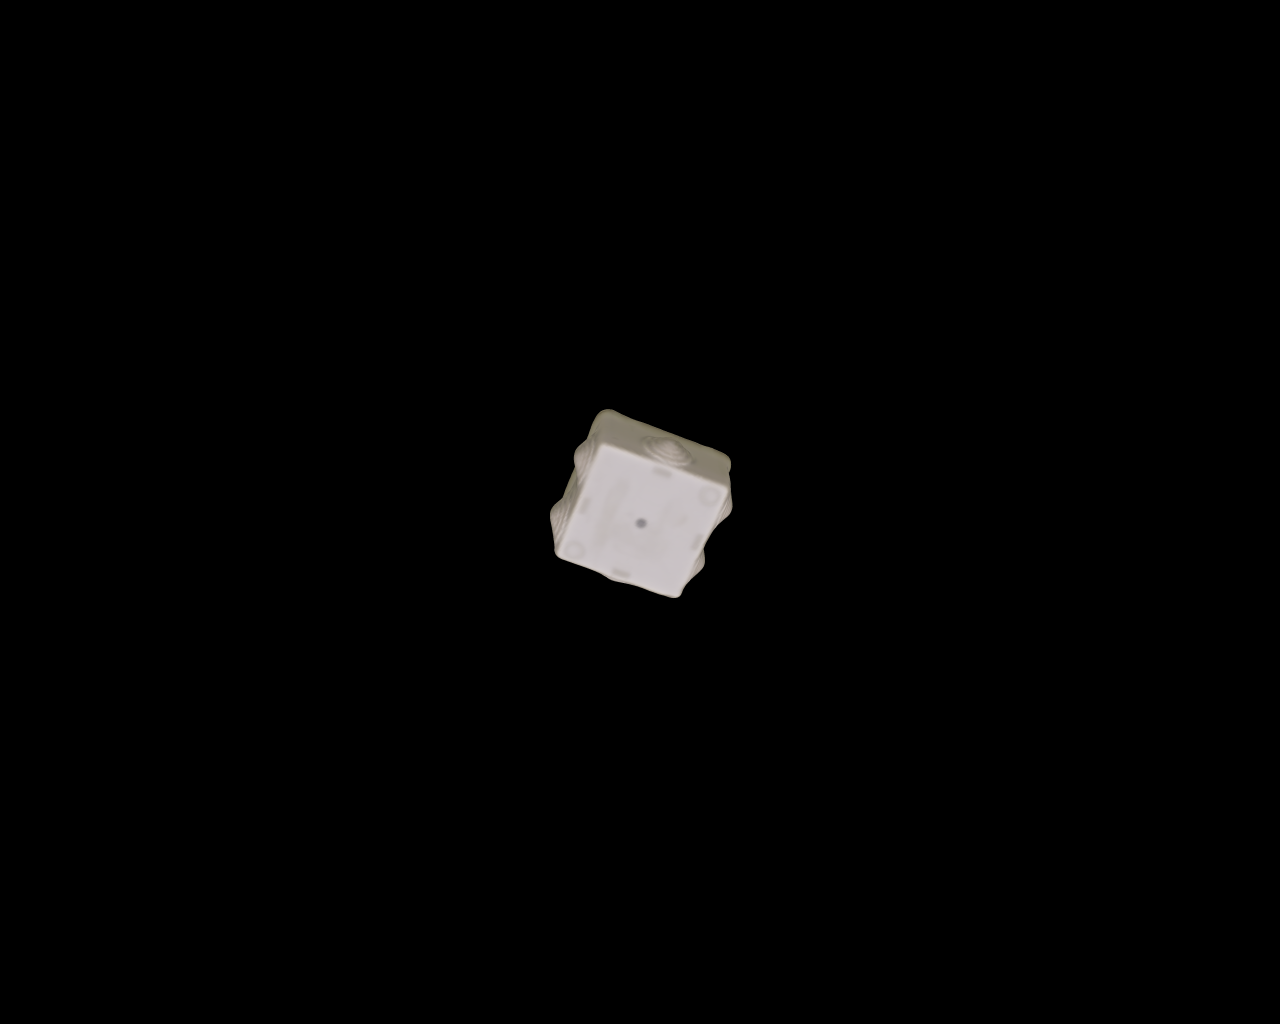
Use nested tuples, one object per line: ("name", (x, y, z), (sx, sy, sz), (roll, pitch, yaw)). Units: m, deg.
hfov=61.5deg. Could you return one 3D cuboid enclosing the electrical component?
("electrical component", (0.001, -0.003, 0.650), (0.100, 0.099, 0.048), (20, 24, -9))
